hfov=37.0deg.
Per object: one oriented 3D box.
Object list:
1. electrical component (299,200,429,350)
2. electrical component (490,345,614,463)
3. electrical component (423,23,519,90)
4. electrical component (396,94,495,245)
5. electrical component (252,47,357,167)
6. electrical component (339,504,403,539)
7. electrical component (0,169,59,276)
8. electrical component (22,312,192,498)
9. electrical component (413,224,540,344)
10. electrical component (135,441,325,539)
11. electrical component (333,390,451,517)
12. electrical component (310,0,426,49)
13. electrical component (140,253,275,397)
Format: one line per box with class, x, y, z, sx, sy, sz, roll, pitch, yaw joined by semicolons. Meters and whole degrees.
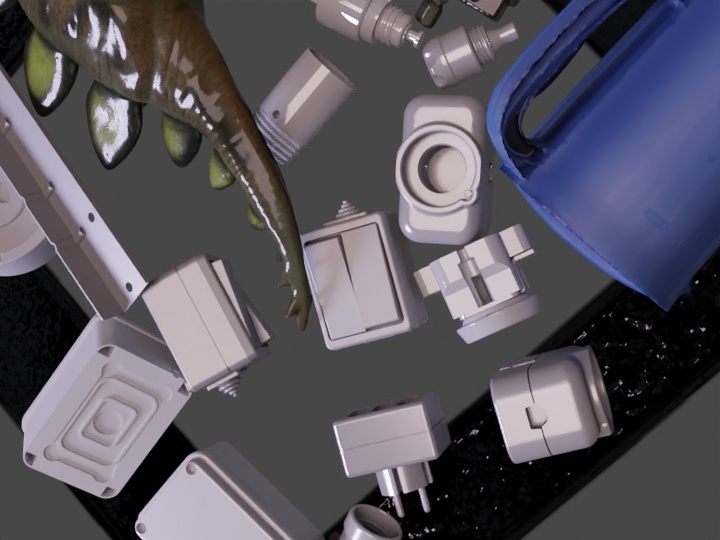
electrical component;0.000;0.000;0.719;0.062;0.061;0.096;-15;89;16
electrical component;0.122;0.081;0.672;0.059;0.095;0.053;-16;89;16
electrical component;0.074;-0.144;0.704;0.061;0.035;0.035;-22;87;13
electrical component;0.057;-0.065;0.700;0.054;0.059;0.095;4;95;15
electrical component;-0.045;-0.107;0.734;0.043;0.043;0.081;44;104;9
electrical component;0.002;0.192;0.743;0.040;0.040;0.046;29;107;12
electrical component;-0.261;-0.047;0.785;0.108;0.060;0.108;0;76;1
electrical component;-0.180;0.094;0.762;0.078;0.057;0.113;31;104;-26
electrical component;0.082;0.012;0.700;0.078;0.058;0.057;-25;84;16
electrical component;-0.092;0.186;0.759;0.113;0.057;0.078;42;103;9
electrical component;0.027;0.128;0.727;0.066;0.047;0.076;-15;89;16
electrical component;0.007;-0.170;0.717;0.078;0.040;0.040;29;101;12
electrical component;-0.100;0.040;0.747;0.061;0.062;0.096;-29;85;3
